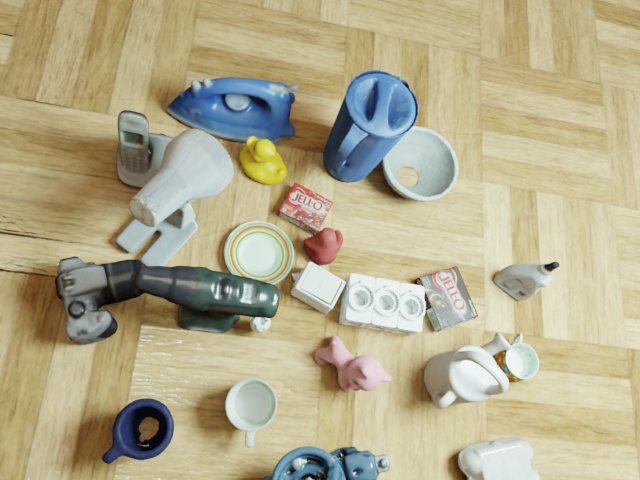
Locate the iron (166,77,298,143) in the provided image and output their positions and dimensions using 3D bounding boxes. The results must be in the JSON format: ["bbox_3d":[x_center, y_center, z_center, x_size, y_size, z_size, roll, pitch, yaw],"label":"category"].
[{"bbox_3d":[-0.168,-0.273,1.114,0.259,0.141,0.118,2,72,-13],"label":"iron"}]

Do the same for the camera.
[{"bbox_3d":[-0.364,0.089,0.969,0.137,0.100,0.143,-13,76,-17],"label":"camera"}]

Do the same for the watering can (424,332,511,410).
[{"bbox_3d":[0.272,0.235,1.029,0.101,0.194,0.173,28,68,-3],"label":"watering can"}]

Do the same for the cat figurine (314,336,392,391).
[{"bbox_3d":[0.060,0.223,1.021,0.128,0.117,0.067,44,68,3],"label":"cat figurine"}]

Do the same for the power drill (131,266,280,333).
[{"bbox_3d":[-0.188,0.099,0.952,0.230,0.208,0.075,7,71,-11],"label":"power drill"}]

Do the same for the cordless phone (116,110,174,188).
[{"bbox_3d":[-0.290,-0.161,1.023,0.148,0.185,0.094,6,71,-12],"label":"cordless phone"}]

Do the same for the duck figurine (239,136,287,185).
[{"bbox_3d":[-0.107,-0.162,1.122,0.104,0.086,0.078,41,68,2],"label":"duck figurine"}]

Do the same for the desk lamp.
[{"bbox_3d":[-0.252,-0.067,0.987,0.118,0.213,0.203,37,68,0],"label":"desk lamp"}]

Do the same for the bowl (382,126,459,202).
[{"bbox_3d":[0.199,-0.149,1.200,0.168,0.074,0.167,4,71,-12],"label":"bowl"}]

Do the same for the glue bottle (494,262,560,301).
[{"bbox_3d":[0.417,0.071,1.129,0.078,0.173,0.037,39,68,1],"label":"glue bottle"}]

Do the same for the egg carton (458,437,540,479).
[{"bbox_3d":[0.327,0.422,1.049,0.150,0.069,0.107,-6,74,-16],"label":"egg carton"}]

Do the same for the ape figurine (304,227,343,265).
[{"bbox_3d":[0.010,0.004,1.094,0.078,0.092,0.076,6,71,-12],"label":"ape figurine"}]

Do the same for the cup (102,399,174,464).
[{"bbox_3d":[-0.290,0.313,0.918,0.118,0.095,0.091,-39,85,-22],"label":"cup"}]

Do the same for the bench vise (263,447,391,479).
[{"bbox_3d":[0.015,0.371,0.907,0.208,0.219,0.121,-29,81,-20],"label":"bench vise"}]
